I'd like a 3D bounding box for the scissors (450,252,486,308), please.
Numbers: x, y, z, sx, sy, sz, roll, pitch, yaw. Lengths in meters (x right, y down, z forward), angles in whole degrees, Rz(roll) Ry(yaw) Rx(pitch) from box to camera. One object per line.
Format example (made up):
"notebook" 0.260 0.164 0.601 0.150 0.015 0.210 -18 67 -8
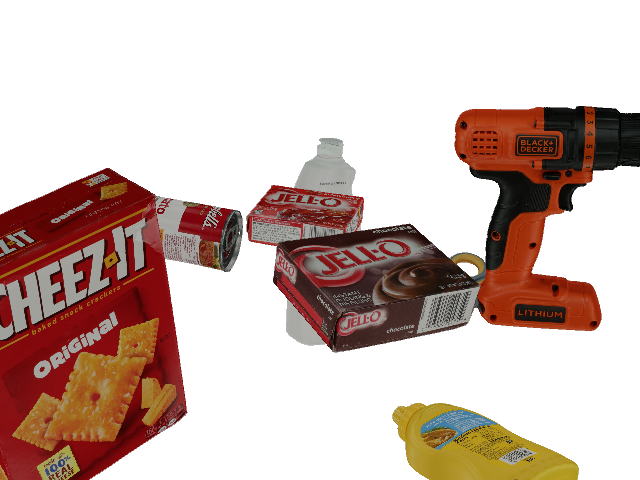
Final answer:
"scissors" 0.125 0.053 1.115 0.201 0.016 0.096 -7 40 -30

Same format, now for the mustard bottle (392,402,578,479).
"mustard bottle" 0.136 0.197 0.989 0.096 0.058 0.192 -16 25 -35

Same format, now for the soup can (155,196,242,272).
"soup can" -0.143 -0.008 1.156 0.102 0.068 0.068 10 2 12

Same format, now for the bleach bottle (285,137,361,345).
"bleach bottle" 0.012 -0.001 1.311 0.102 0.251 0.068 -7 20 -31

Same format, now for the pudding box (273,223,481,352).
"pudding box" 0.037 0.029 0.726 0.113 0.039 0.090 -6 33 -29

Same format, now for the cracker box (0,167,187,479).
"cracker box" -0.189 0.077 0.794 0.072 0.214 0.163 26 42 38

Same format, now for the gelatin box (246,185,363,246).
"gelatin box" -0.013 -0.020 0.946 0.089 0.030 0.073 9 26 13

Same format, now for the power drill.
"power drill" 0.203 -0.020 0.889 0.184 0.188 0.057 3 19 11
